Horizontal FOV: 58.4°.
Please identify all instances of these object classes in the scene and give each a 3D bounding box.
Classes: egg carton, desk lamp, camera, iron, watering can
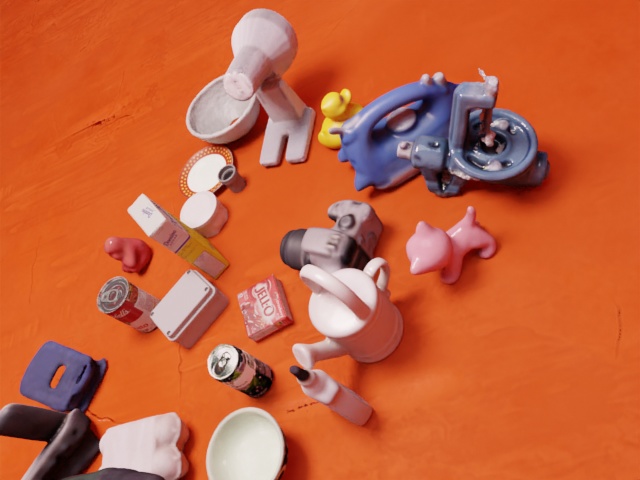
[{"bbox_3d":[-0.270,0.329,0.873,0.150,0.070,0.107,-20,54,17],"label":"egg carton"},{"bbox_3d":[-0.092,-0.279,1.047,0.117,0.214,0.203,-6,60,25],"label":"desk lamp"},{"bbox_3d":[0.008,0.003,0.898,0.136,0.101,0.143,10,68,33],"label":"camera"},{"bbox_3d":[0.138,-0.196,0.921,0.258,0.142,0.118,-33,52,7],"label":"iron"},{"bbox_3d":[0.033,0.096,0.769,0.100,0.195,0.173,5,64,30],"label":"watering can"}]

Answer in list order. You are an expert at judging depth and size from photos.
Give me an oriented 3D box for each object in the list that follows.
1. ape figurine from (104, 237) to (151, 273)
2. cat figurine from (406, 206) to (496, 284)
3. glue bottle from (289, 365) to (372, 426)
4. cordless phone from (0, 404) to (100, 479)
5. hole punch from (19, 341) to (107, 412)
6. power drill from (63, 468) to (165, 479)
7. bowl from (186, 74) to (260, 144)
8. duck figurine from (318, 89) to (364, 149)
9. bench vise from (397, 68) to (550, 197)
[{"bbox_3d":[-0.376,0.023,1.098,0.076,0.092,0.077,-41,51,1],"label":"ape figurine"},{"bbox_3d":[0.173,0.004,0.798,0.128,0.118,0.067,-39,51,2],"label":"cat figurine"},{"bbox_3d":[0.006,0.193,0.739,0.077,0.174,0.037,24,75,36],"label":"glue bottle"},{"bbox_3d":[-0.457,0.327,0.900,0.093,0.186,0.148,22,74,36],"label":"cordless phone"},{"bbox_3d":[-0.451,0.241,1.009,0.100,0.091,0.109,8,66,32],"label":"hole punch"},{"bbox_3d":[-0.243,0.347,0.758,0.229,0.209,0.075,-14,56,20],"label":"power drill"},{"bbox_3d":[-0.185,-0.257,1.174,0.167,0.075,0.167,-13,57,21],"label":"bowl"},{"bbox_3d":[0.029,-0.224,1.032,0.077,0.086,0.104,34,81,38],"label":"duck figurine"},{"bbox_3d":[0.201,-0.134,0.800,0.207,0.220,0.121,-15,56,20],"label":"bench vise"}]
